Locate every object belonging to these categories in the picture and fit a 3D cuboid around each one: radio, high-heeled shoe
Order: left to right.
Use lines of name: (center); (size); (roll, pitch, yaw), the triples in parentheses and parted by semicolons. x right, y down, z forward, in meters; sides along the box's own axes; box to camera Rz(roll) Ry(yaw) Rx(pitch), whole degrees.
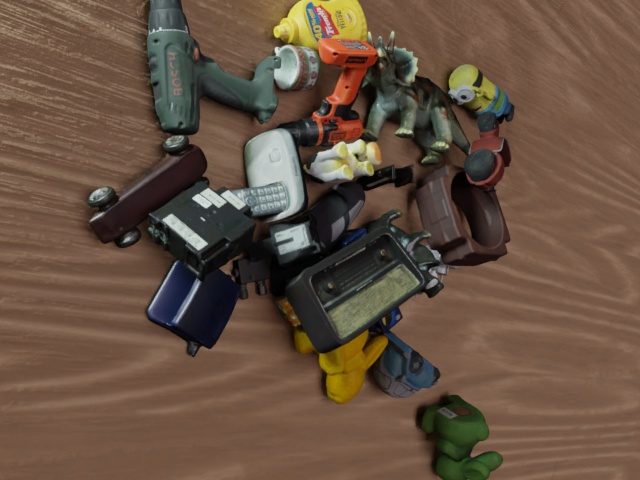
high-heeled shoe: (-0.002, -0.003, 0.976); (0.248, 0.086, 0.145); (-56, 161, 1)
radio: (0.061, 0.075, 0.890); (0.229, 0.073, 0.131); (-28, 82, -39)

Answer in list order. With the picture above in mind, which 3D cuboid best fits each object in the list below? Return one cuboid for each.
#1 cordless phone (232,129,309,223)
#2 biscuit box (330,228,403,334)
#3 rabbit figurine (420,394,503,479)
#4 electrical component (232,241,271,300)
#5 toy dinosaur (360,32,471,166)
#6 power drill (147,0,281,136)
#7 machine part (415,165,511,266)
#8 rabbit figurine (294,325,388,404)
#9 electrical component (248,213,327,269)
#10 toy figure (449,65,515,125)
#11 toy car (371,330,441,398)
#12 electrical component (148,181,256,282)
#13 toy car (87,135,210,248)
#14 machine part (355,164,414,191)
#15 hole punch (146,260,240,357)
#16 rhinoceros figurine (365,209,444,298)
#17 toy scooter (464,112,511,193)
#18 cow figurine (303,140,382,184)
cordless phone: (-0.119, -0.095, 0.870); (0.184, 0.089, 0.146); (-10, 83, -12)
biscuit box: (0.087, 0.078, 1.023); (0.063, 0.059, 0.202); (-34, 108, -32)
rabbit figurine: (0.300, 0.437, 1.132); (0.121, 0.159, 0.170); (-13, 112, -46)
electrical component: (-0.116, 0.049, 0.896); (0.063, 0.021, 0.094); (-8, 93, -36)
toy dinosaur: (0.199, -0.271, 1.090); (0.404, 0.131, 0.192); (14, 80, -43)
power drill: (-0.164, -0.272, 0.837); (0.207, 0.086, 0.232); (3, 88, -40)
machine part: (0.301, -0.048, 1.138); (0.201, 0.087, 0.201); (2, 68, -40)
rabbit figurine: (0.040, 0.209, 0.971); (0.162, 0.122, 0.173); (-30, 121, -43)
electrical component: (-0.055, 0.009, 0.885); (0.047, 0.119, 0.075); (35, 34, -72)
toy figure: (0.371, -0.332, 1.238); (0.180, 0.082, 0.089); (19, 58, -27)
toy car: (0.156, 0.255, 1.054); (0.103, 0.109, 0.161); (-49, 130, -2)
electrical component: (-0.161, -0.019, 0.776); (0.115, 0.058, 0.134); (40, 49, 13)
toy car: (-0.248, -0.072, 0.783); (0.202, 0.053, 0.089); (-45, 134, -27)
machine part: (0.134, -0.124, 1.061); (0.139, 0.084, 0.039); (-11, 79, -46)
hole punch: (-0.178, 0.097, 0.810); (0.115, 0.092, 0.142); (38, 64, -34)
rhinoceros figurine: (0.165, 0.029, 1.037); (0.190, 0.073, 0.112); (44, 61, 2)
toy scooter: (0.361, -0.167, 1.138); (0.135, 0.075, 0.184); (49, 50, -45)
cow figurine: (0.046, -0.140, 0.991); (0.167, 0.098, 0.068); (-21, 98, -54)
